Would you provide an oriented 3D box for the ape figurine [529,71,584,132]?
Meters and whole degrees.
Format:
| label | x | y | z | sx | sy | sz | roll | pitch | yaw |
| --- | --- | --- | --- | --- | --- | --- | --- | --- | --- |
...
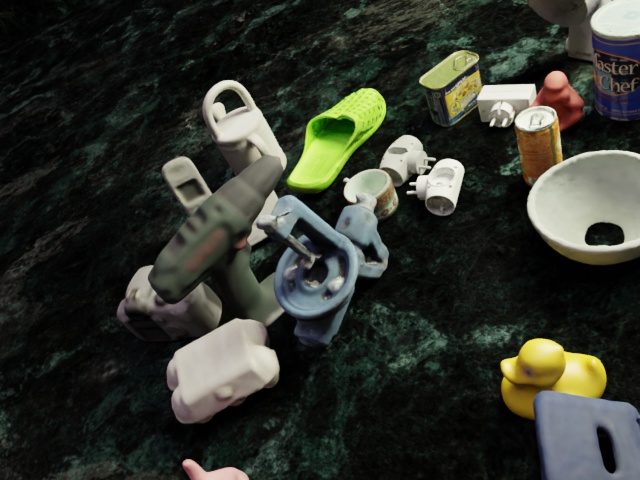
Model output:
| label | x | y | z | sx | sy | sz | roll | pitch | yaw |
| --- | --- | --- | --- | --- | --- | --- | --- | --- | --- |
| ape figurine | 0.349 | -0.207 | 0.849 | 0.077 | 0.092 | 0.076 | 8 | 53 | 34 |

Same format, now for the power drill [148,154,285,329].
| label | x | y | z | sx | sy | sz | roll | pitch | yaw |
| --- | --- | --- | --- | --- | --- | --- | --- | --- | --- |
| power drill | -0.107 | 0.022 | 0.780 | 0.230 | 0.209 | 0.075 | -41 | 43 | -13 |

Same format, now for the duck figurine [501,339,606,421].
| label | x | y | z | sx | sy | sz | roll | pitch | yaw |
| --- | --- | --- | --- | --- | --- | --- | --- | --- | --- |
| duck figurine | 0.233 | 0.133 | 0.581 | 0.104 | 0.086 | 0.077 | -15 | 44 | 15 |

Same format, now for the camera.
| label | x | y | z | sx | sy | sz | roll | pitch | yaw |
| --- | --- | --- | --- | --- | --- | --- | --- | --- | --- |
| camera | -0.226 | 0.073 | 0.875 | 0.142 | 0.101 | 0.137 | -7 | 46 | 22 |

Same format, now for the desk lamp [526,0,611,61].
| label | x | y | z | sx | sy | sz | roll | pitch | yaw |
| --- | --- | --- | --- | --- | --- | --- | --- | --- | --- |
| desk lamp | 0.425 | -0.392 | 0.900 | 0.203 | 0.214 | 0.117 | -39 | 43 | -12 |

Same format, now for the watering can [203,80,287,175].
| label | x | y | z | sx | sy | sz | roll | pitch | yaw |
| --- | --- | --- | --- | --- | --- | --- | --- | --- | --- |
| watering can | -0.148 | -0.196 | 1.029 | 0.172 | 0.195 | 0.101 | 11 | 55 | 36 |

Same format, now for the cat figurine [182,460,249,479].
| label | x | y | z | sx | sy | sz | roll | pitch | yaw |
| --- | --- | --- | --- | --- | --- | --- | --- | --- | --- |
| cat figurine | -0.109 | 0.282 | 0.594 | 0.067 | 0.118 | 0.127 | -36 | 42 | -8 |

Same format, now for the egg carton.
| label | x | y | z | sx | sy | sz | roll | pitch | yaw |
| --- | --- | --- | --- | --- | --- | --- | --- | --- | --- |
| egg carton | -0.127 | 0.172 | 0.748 | 0.150 | 0.070 | 0.107 | -29 | 42 | -1 |

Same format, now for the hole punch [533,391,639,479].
| label | x | y | z | sx | sy | sz | roll | pitch | yaw |
| --- | --- | --- | --- | --- | --- | --- | --- | --- | --- |
| hole punch | 0.246 | 0.192 | 0.511 | 0.101 | 0.091 | 0.108 | -10 | 45 | 20 |

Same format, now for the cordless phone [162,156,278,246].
| label | x | y | z | sx | sy | sz | roll | pitch | yaw |
| --- | --- | --- | --- | --- | --- | --- | --- | --- | --- |
| cordless phone | -0.153 | -0.069 | 0.912 | 0.147 | 0.185 | 0.094 | -29 | 42 | 0 |

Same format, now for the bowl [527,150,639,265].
| label | x | y | z | sx | sy | sz | roll | pitch | yaw |
| --- | --- | --- | --- | --- | --- | --- | --- | --- | --- |
| bowl | 0.340 | -0.027 | 0.690 | 0.167 | 0.075 | 0.167 | -15 | 44 | 15 |

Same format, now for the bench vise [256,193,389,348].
| label | x | y | z | sx | sy | sz | roll | pitch | yaw |
| --- | --- | --- | --- | --- | --- | --- | --- | --- | --- |
| bench vise | -0.004 | 0.003 | 0.735 | 0.121 | 0.220 | 0.207 | -4 | 47 | 25 |
